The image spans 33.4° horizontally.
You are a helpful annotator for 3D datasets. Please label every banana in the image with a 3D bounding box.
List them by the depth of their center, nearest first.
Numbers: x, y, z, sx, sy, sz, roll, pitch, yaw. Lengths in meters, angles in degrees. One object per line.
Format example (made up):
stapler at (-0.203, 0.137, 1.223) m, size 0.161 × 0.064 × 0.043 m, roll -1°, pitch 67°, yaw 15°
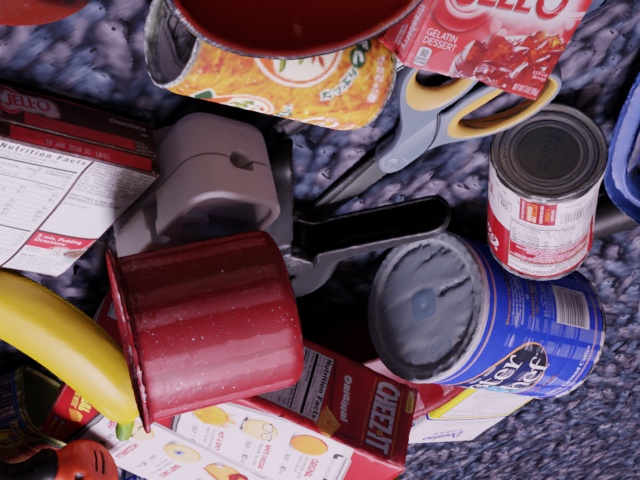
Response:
banana at (-0.168, 0.053, 0.604) m, size 0.197 × 0.037 × 0.070 m, roll 41°, pitch 120°, yaw -20°

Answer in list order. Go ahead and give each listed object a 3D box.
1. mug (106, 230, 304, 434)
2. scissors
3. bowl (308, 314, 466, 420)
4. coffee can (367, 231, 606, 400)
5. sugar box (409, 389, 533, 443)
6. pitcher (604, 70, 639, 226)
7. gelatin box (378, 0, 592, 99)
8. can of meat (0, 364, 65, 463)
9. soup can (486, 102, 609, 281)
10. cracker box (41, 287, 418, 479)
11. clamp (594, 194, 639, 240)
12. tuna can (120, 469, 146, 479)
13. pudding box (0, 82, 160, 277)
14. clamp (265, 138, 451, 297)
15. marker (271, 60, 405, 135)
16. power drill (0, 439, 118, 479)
mug at (-0.060, 0.041, 0.544) m, size 0.081 × 0.093 × 0.117 m, roll -12°, pitch -177°, yaw -13°
scissors at (0.036, -0.059, 0.598) m, size 0.202 × 0.016 × 0.096 m, roll -25°, pitch 144°, yaw 29°
bowl at (0.037, 0.102, 0.847) m, size 0.162 × 0.055 × 0.162 m, roll -11°, pitch 152°, yaw -6°
coffee can at (0.118, 0.055, 0.748) m, size 0.140 × 0.103 × 0.103 m, roll 14°, pitch 141°, yaw -41°
sugar box at (0.142, 0.133, 0.962) m, size 0.093 × 0.048 × 0.176 m, roll 3°, pitch 151°, yaw -28°
pitcher at (0.255, -0.065, 0.552) m, size 0.149 × 0.145 × 0.243 m, roll -12°, pitch 140°, yaw -10°
gelatin box at (0.079, -0.108, 0.483) m, size 0.089 × 0.030 × 0.073 m, roll 8°, pitch 120°, yaw -36°
can of meat at (-0.233, 0.139, 0.795) m, size 0.084 × 0.057 × 0.102 m, roll -21°, pitch 152°, yaw 8°
soup can at (0.135, -0.027, 0.643) m, size 0.068 × 0.068 × 0.102 m, roll -14°, pitch 151°, yaw 1°
cracker box at (-0.065, 0.116, 0.726) m, size 0.213 × 0.072 × 0.164 m, roll 25°, pitch 141°, yaw -10°
clamp at (0.244, -0.033, 0.713) m, size 0.164 × 0.036 × 0.210 m, roll 7°, pitch 143°, yaw -32°
tuna can at (-0.140, 0.227, 0.964) m, size 0.034 × 0.086 × 0.086 m, roll -27°, pitch 149°, yaw 19°
pudding box at (-0.149, -0.027, 0.549) m, size 0.089 × 0.039 × 0.114 m, roll 14°, pitch 140°, yaw -39°
clamp at (-0.004, 0.001, 0.649) m, size 0.120 × 0.039 × 0.172 m, roll 19°, pitch 149°, yaw -17°
marker at (0.024, -0.087, 0.537) m, size 0.121 × 0.020 × 0.020 m, roll -29°, pitch 148°, yaw 26°
power drill at (-0.255, 0.173, 0.701) m, size 0.185 × 0.057 × 0.187 m, roll -40°, pitch 136°, yaw 22°
